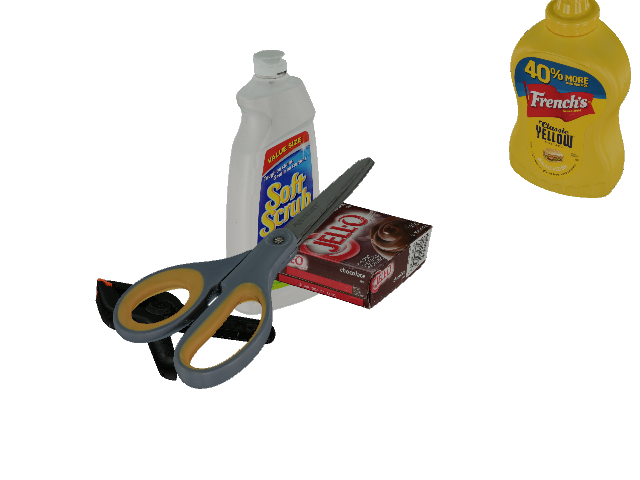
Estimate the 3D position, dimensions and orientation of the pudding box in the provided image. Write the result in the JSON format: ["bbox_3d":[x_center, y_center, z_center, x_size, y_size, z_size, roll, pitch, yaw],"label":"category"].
[{"bbox_3d":[0.027,0.010,0.866,0.090,0.039,0.113,17,25,25],"label":"pudding box"}]

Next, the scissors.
[{"bbox_3d":[-0.044,0.006,0.607,0.096,0.016,0.201,9,41,18],"label":"scissors"}]

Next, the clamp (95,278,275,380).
[{"bbox_3d":[-0.176,0.090,1.158,0.210,0.036,0.164,19,20,27],"label":"clamp"}]

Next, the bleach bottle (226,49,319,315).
[{"bbox_3d":[-0.051,-0.058,1.038,0.102,0.251,0.068,-15,28,-26],"label":"bleach bottle"}]

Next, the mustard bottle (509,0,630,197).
[{"bbox_3d":[0.203,-0.125,0.871,0.096,0.191,0.058,23,53,29],"label":"mustard bottle"}]
